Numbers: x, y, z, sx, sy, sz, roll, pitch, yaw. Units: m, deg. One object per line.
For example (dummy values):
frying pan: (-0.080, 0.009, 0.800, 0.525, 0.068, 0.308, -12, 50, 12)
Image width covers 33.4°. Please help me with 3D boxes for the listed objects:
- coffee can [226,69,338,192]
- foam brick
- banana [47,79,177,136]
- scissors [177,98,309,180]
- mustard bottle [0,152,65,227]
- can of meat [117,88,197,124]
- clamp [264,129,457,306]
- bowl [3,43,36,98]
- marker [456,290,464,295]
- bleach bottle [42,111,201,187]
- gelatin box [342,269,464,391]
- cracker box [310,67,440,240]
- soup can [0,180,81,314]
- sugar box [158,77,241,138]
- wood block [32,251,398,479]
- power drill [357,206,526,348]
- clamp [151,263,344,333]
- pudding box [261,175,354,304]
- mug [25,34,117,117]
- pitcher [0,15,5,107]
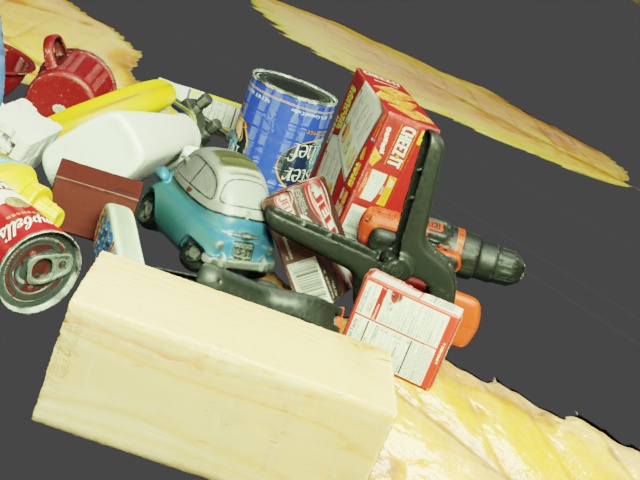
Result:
coffee can: (-0.051, -0.110, 1.211, 0.102, 0.140, 0.103, 19, 18, -7)
foam brick: (-0.204, -0.032, 0.958, 0.078, 0.051, 0.053, 17, 19, -11)
banana: (-0.222, -0.132, 1.121, 0.197, 0.037, 0.070, -26, 1, -34)
scissors: (-0.100, -0.115, 1.309, 0.201, 0.016, 0.096, 30, 17, -14)
mustard bottle: (-0.301, -0.056, 0.905, 0.192, 0.058, 0.096, 25, 14, 12)
can of meat: (-0.211, -0.142, 1.267, 0.083, 0.057, 0.102, -1, 27, -45)
clamp: (0.053, 0.020, 0.941, 0.164, 0.210, 0.036, -18, 26, 2)
bowl: (-0.405, -0.193, 1.194, 0.162, 0.055, 0.162, 19, 18, -7)
marker: (0.100, 0.041, 1.137, 0.121, 0.020, 0.020, 26, 18, 14)
bleach bottle: (-0.188, -0.092, 1.107, 0.068, 0.103, 0.250, 60, 12, -1)
gelatin box: (0.069, 0.076, 0.913, 0.089, 0.073, 0.030, 24, 18, 11)
cracker box: (0.059, -0.095, 1.255, 0.072, 0.164, 0.214, 19, 18, -14)
soup can: (-0.234, 0.002, 0.798, 0.068, 0.068, 0.102, 1, 26, -48)
sugar box: (-0.135, -0.160, 1.390, 0.176, 0.048, 0.093, 15, -2, -11)
wood block: (-0.064, 0.093, 0.685, 0.206, 0.090, 0.091, 20, 18, -6)
power drill: (0.121, 0.036, 1.075, 0.184, 0.057, 0.187, 15, 23, 1)
clamp: (-0.061, 0.050, 0.878, 0.171, 0.039, 0.120, 22, -9, -38)
pudding box: (-0.007, 0.001, 0.996, 0.039, 0.113, 0.090, -16, 6, 23)
mug: (-0.281, -0.170, 1.182, 0.093, 0.117, 0.081, -9, 23, 5)
pitcher: (-0.406, -0.173, 0.941, 0.242, 0.149, 0.145, -8, 53, -28)
